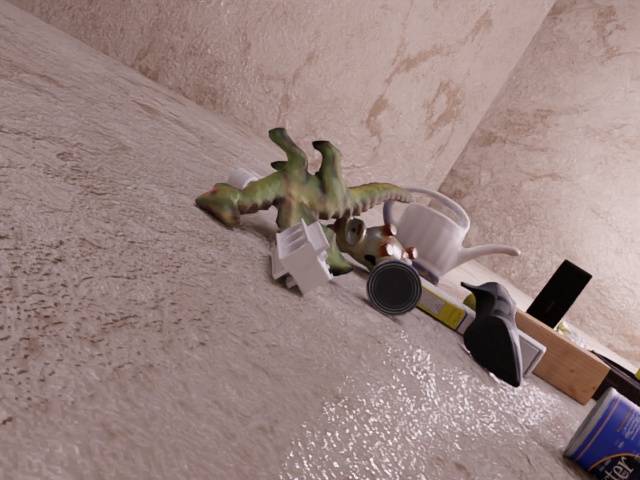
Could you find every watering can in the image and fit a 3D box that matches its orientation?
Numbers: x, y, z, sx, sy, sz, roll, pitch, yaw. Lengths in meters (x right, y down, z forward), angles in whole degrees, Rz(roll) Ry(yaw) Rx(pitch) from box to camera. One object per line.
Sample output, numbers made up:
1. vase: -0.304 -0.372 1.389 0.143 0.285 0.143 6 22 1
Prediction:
1. watering can: 0.291 0.016 1.224 0.348 0.226 0.103 31 -10 0

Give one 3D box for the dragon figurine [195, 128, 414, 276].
1. dragon figurine: 0.003 -0.043 0.856 0.409 0.120 0.248 14 54 -21
